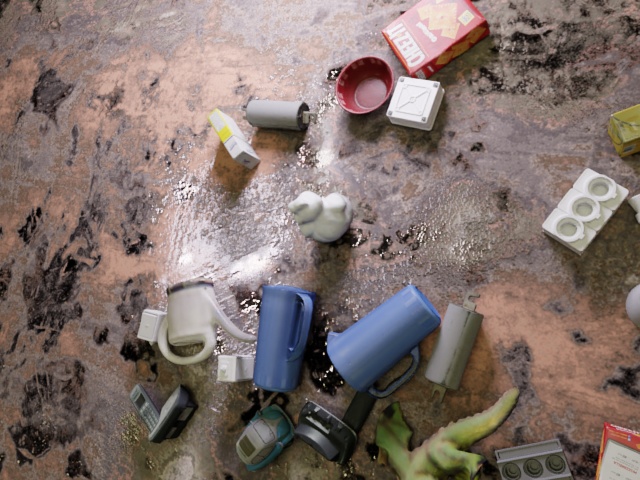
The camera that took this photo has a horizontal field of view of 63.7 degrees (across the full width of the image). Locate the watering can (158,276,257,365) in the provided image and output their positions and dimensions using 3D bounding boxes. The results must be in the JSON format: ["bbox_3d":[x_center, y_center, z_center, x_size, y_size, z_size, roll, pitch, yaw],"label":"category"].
[{"bbox_3d":[-0.305,0.203,1.353,0.345,0.103,0.227,-18,70,30],"label":"watering can"}]

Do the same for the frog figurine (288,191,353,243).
[{"bbox_3d":[0.004,-0.063,1.249,0.136,0.158,0.124,-31,69,16],"label":"frog figurine"}]

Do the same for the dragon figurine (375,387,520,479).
[{"bbox_3d":[0.216,0.432,1.067,0.245,0.120,0.413,27,81,36],"label":"dragon figurine"}]
